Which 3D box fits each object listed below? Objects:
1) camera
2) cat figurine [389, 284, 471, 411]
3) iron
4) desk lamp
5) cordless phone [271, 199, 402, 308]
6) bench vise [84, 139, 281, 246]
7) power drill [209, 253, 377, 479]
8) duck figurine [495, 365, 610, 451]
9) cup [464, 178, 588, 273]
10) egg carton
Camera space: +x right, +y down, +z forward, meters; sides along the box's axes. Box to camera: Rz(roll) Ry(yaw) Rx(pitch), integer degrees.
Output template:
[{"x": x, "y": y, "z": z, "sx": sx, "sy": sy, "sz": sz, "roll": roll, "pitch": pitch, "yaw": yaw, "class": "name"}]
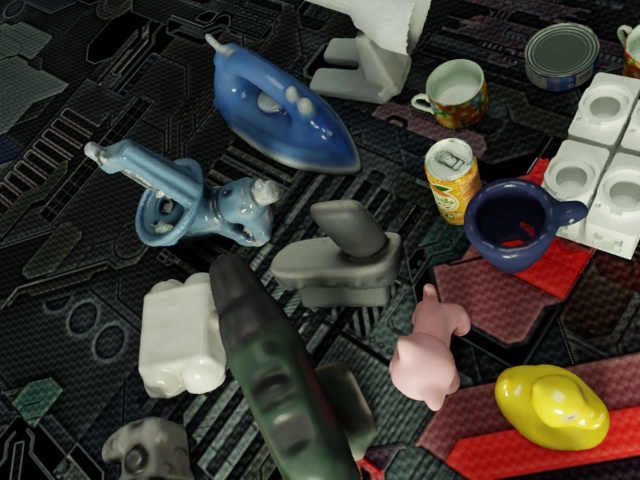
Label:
[{"x": -0.214, "y": 0.277, "z": 0.612, "sx": 0.136, "sy": 0.101, "sz": 0.143, "roll": -22, "pitch": 58, "yaw": 9, "class": "camera"}, {"x": 0.105, "y": 0.106, "z": 0.569, "sx": 0.067, "sy": 0.118, "sz": 0.128, "roll": 3, "pitch": 65, "yaw": 22, "class": "cat figurine"}, {"x": -0.054, "y": -0.187, "z": 0.767, "sx": 0.257, "sy": 0.142, "sz": 0.119, "roll": 36, "pitch": 81, "yaw": 32, "class": "iron"}, {"x": 0.057, "y": -0.274, "z": 0.727, "sx": 0.202, "sy": 0.214, "sz": 0.118, "roll": 13, "pitch": 69, "yaw": 26, "class": "desk lamp"}, {"x": 0.006, "y": 0.002, "z": 0.620, "sx": 0.147, "sy": 0.185, "sz": 0.094, "roll": -8, "pitch": 62, "yaw": 17, "class": "cordless phone"}, {"x": -0.162, "y": -0.070, "z": 0.700, "sx": 0.207, "sy": 0.220, "sz": 0.121, "roll": -22, "pitch": 58, "yaw": 9, "class": "bench vise"}, {"x": -0.020, "y": 0.140, "z": 0.545, "sx": 0.075, "sy": 0.209, "sz": 0.229, "roll": -31, "pitch": 57, "yaw": 4, "class": "power drill"}, {"x": 0.212, "y": 0.147, "z": 0.526, "sx": 0.104, "sy": 0.086, "sz": 0.077, "roll": 21, "pitch": 73, "yaw": 28, "class": "duck figurine"}, {"x": 0.215, "y": -0.007, "z": 0.600, "sx": 0.117, "sy": 0.095, "sz": 0.091, "roll": -10, "pitch": 61, "yaw": 16, "class": "cup"}, {"x": -0.161, "y": 0.114, "z": 0.695, "sx": 0.107, "sy": 0.070, "sz": 0.150, "roll": -14, "pitch": 60, "yaw": 14, "class": "egg carton"}]
